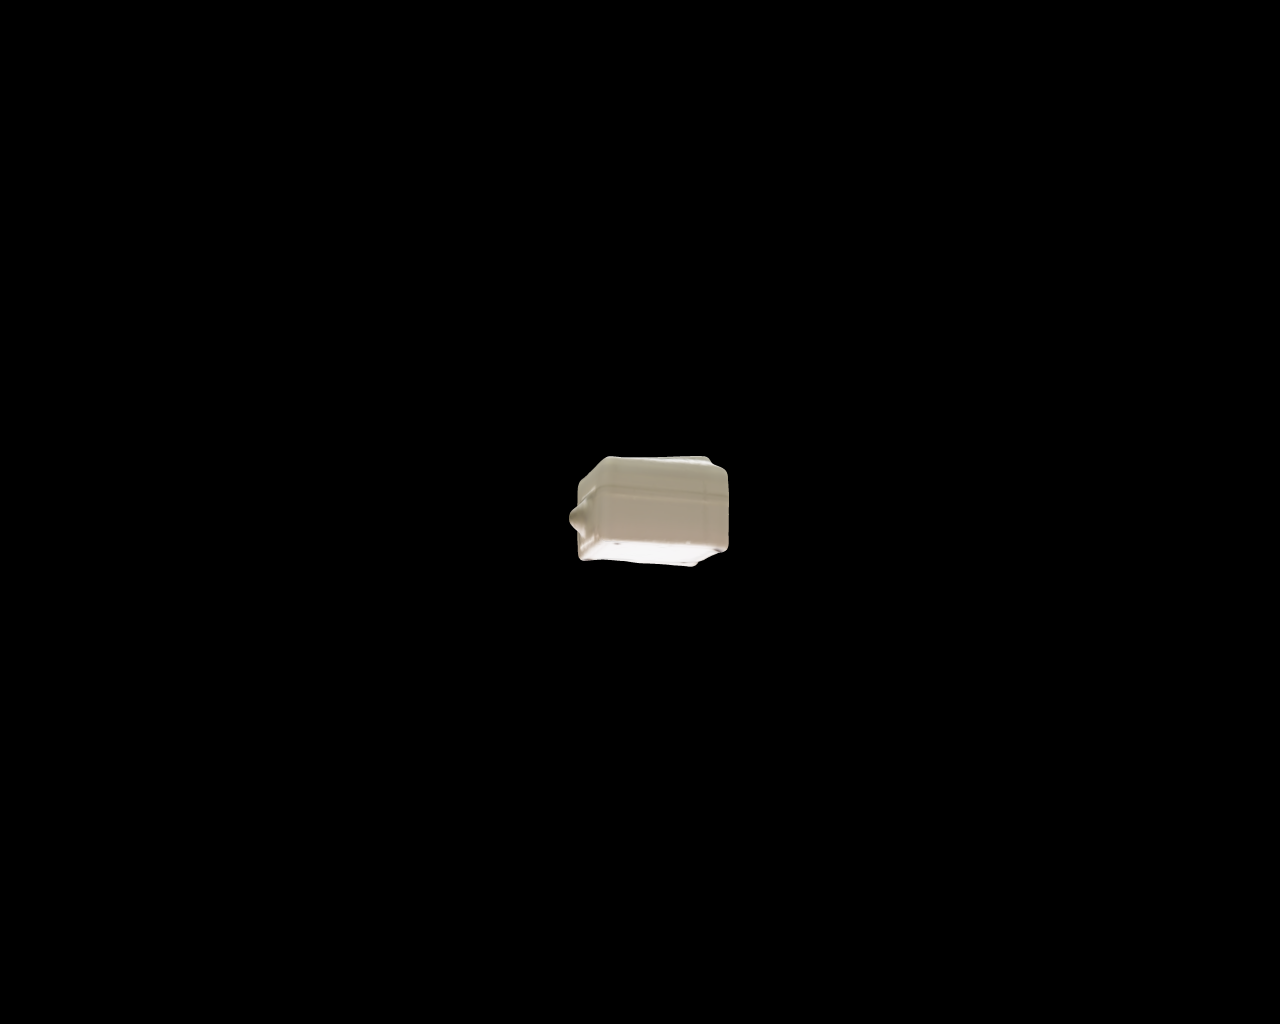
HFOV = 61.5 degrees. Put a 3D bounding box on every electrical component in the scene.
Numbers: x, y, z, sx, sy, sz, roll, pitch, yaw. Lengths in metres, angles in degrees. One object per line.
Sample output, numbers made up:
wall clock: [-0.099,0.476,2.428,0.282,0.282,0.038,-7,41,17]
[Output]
electrical component: [0.001,-0.003,0.650,0.096,0.061,0.061,5,-15,-18]
